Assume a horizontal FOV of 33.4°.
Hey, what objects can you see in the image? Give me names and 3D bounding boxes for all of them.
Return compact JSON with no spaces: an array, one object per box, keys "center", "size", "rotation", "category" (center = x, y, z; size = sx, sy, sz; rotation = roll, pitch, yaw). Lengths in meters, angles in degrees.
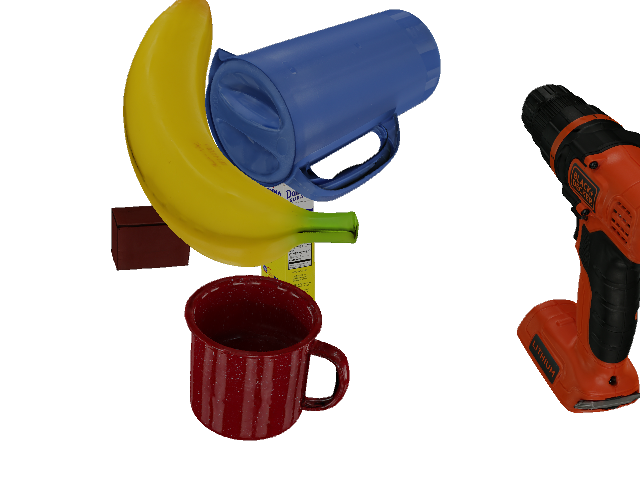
[{"center":[-0.037,0.085,0.735],"size":[0.117,0.081,0.093],"rotation":[12,32,9],"category":"mug"},{"center":[-0.053,-0.047,0.475],"size":[0.069,0.037,0.198],"rotation":[-16,46,-17],"category":"banana"},{"center":[0.017,-0.148,1.100],"size":[0.242,0.149,0.145],"rotation":[-28,31,-36],"category":"pitcher"},{"center":[0.176,0.006,0.718],"size":[0.057,0.188,0.184],"rotation":[-8,35,-11],"category":"power drill"},{"center":[-0.180,-0.004,1.126],"size":[0.078,0.051,0.053],"rotation":[-3,23,-17],"category":"foam brick"},{"center":[-0.042,-0.007,1.279],"size":[0.048,0.176,0.093],"rotation":[-12,25,-19],"category":"sugar box"}]
